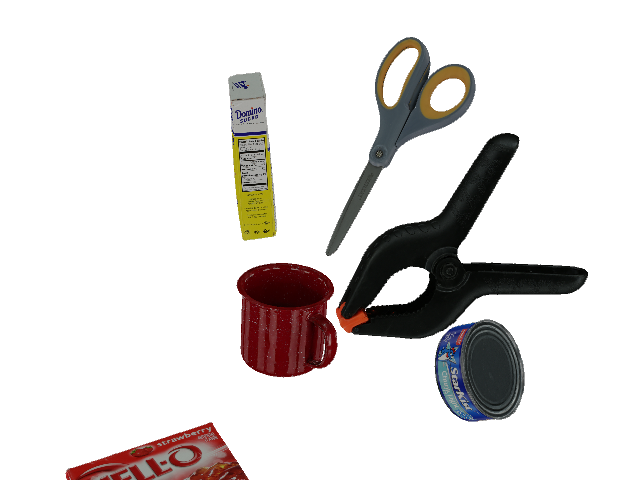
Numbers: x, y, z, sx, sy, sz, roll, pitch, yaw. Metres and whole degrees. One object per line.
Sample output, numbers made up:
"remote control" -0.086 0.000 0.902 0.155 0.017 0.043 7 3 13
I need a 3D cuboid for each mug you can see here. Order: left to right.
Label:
"mug" -0.027 0.083 1.029 0.117 0.081 0.093 26 34 37

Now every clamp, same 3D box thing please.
"clamp" 0.095 0.022 0.726 0.171 0.120 0.039 -37 6 7

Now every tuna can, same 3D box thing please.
"tuna can" 0.137 0.113 0.922 0.085 0.086 0.034 0 -12 -45

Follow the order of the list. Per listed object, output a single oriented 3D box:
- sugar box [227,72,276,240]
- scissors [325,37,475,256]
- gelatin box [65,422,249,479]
"sugar box" -0.081 -0.099 1.253 0.048 0.176 0.093 -7 26 -4
"scissors" 0.071 -0.076 0.904 0.096 0.202 0.016 10 -11 21
"gelatin box" -0.086 0.140 0.581 0.089 0.030 0.073 -15 27 -20
